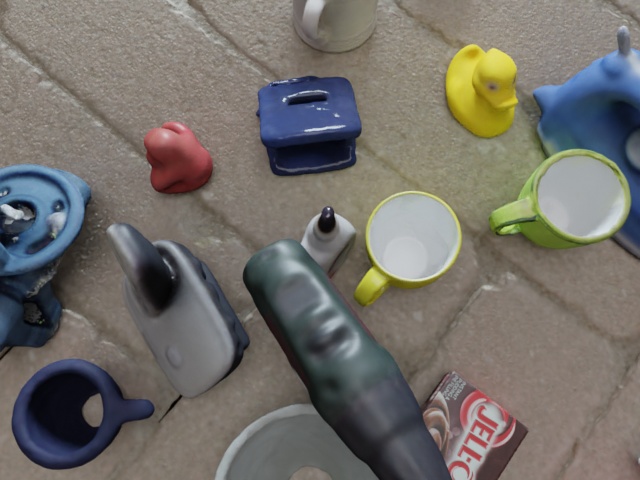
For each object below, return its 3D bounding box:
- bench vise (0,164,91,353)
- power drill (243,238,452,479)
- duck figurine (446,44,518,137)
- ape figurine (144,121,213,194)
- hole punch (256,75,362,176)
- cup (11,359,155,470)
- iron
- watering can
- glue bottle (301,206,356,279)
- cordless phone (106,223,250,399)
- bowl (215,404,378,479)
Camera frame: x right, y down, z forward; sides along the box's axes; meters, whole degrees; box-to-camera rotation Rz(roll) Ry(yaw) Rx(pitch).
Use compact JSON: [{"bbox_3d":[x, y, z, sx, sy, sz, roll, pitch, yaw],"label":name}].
[{"bbox_3d":[-0.279,0.011,0.503,0.121,0.220,0.207,-3,76,-1],"label":"bench vise"},{"bbox_3d":[0.020,0.111,0.485,0.076,0.208,0.229,-34,78,-8],"label":"power drill"},{"bbox_3d":[0.182,-0.174,0.623,0.077,0.086,0.104,-18,76,-5],"label":"duck figurine"},{"bbox_3d":[-0.154,-0.089,0.595,0.076,0.092,0.078,28,77,7],"label":"ape figurine"},{"bbox_3d":[-0.015,-0.130,0.608,0.108,0.091,0.101,-8,76,-2],"label":"hole punch"},{"bbox_3d":[-0.204,0.158,0.530,0.117,0.095,0.092,-4,76,-1],"label":"cup"},{"bbox_3d":[0.333,-0.083,0.572,0.119,0.141,0.258,-27,77,-7],"label":"iron"},{"bbox_3d":[0.017,-0.300,0.598,0.101,0.194,0.173,-2,76,-1],"label":"watering can"},{"bbox_3d":[0.005,0.002,0.531,0.037,0.173,0.078,31,78,8],"label":"glue bottle"},{"bbox_3d":[-0.135,0.063,0.509,0.094,0.185,0.147,-35,78,-8],"label":"cordless phone"},{"bbox_3d":[-0.011,0.235,0.522,0.167,0.075,0.167,0,76,0],"label":"bowl"}]
